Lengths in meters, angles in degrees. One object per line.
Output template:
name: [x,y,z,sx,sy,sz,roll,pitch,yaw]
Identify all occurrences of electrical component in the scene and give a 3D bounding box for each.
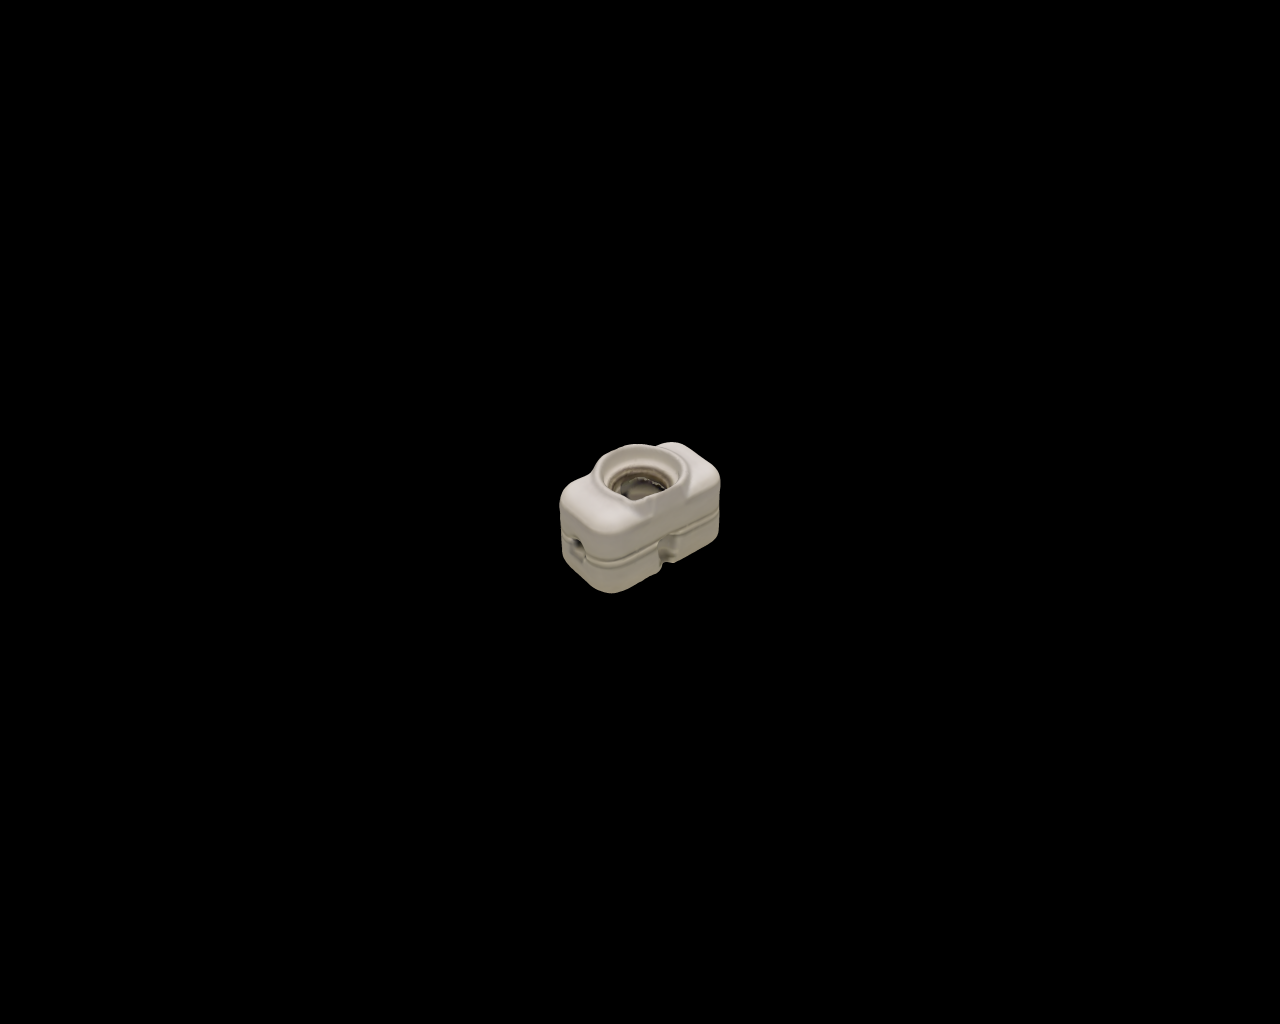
electrical component: [0.001,-0.003,0.650,0.095,0.059,0.054,-26,46,-28]
